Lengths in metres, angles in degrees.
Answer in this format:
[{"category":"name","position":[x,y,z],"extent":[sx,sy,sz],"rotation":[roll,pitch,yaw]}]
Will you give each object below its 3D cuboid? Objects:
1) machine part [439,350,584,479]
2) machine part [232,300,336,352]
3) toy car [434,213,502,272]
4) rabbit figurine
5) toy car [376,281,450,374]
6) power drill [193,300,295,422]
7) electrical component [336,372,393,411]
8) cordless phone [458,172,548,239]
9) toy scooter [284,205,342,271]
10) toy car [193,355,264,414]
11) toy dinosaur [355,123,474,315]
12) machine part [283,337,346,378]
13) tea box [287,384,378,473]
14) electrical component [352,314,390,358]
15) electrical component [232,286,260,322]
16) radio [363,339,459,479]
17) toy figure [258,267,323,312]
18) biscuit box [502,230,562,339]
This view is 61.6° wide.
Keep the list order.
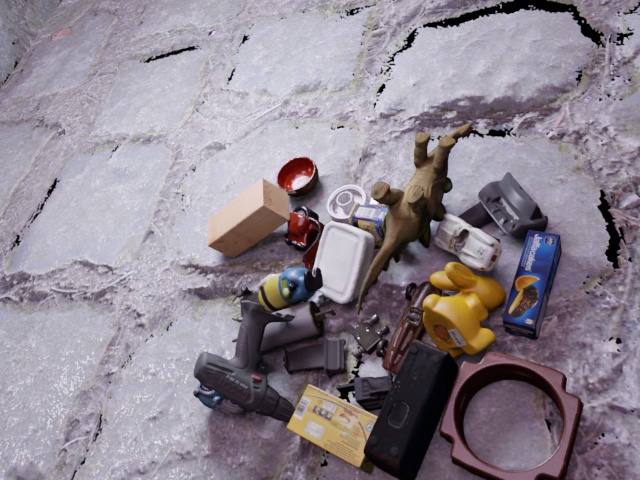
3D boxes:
[{"category":"machine part","position":[0.318,0.303,0.900],"extent":[0.202,0.087,0.201],"rotation":[12,64,33]},{"category":"machine part","position":[-0.082,0.191,1.176],"extent":[0.243,0.079,0.079],"rotation":[-19,53,15]},{"category":"toy car","position":[0.290,0.002,1.078],"extent":[0.073,0.056,0.202],"rotation":[-68,24,12]},{"category":"rabbit figurine","position":[0.276,0.122,1.023],"extent":[0.173,0.122,0.162],"rotation":[-31,78,-25]},{"category":"toy car","position":[0.184,0.171,1.077],"extent":[0.089,0.053,0.202],"rotation":[21,69,32]},{"category":"power drill","position":[-0.121,0.237,1.081],"extent":[0.207,0.232,0.086],"rotation":[-68,17,-7]},{"category":"electrical component","position":[0.091,0.292,1.026],"extent":[0.119,0.074,0.048],"rotation":[-13,53,13]},{"category":"cordless phone","position":[0.360,-0.038,1.125],"extent":[0.184,0.088,0.147],"rotation":[-37,51,15]},{"category":"toy scooter","position":[-0.023,0.000,1.279],"extent":[0.184,0.075,0.135],"rotation":[26,84,38]},{"category":"toy car","position":[-0.177,0.313,1.138],"extent":[0.162,0.109,0.103],"rotation":[-31,72,-10]},{"category":"toy dinosaur","position":[0.193,-0.059,1.129],"extent":[0.105,0.198,0.471],"rotation":[29,75,36]},{"category":"machine part","position":[-0.012,0.250,1.130],"extent":[0.139,0.039,0.084],"rotation":[-10,60,19]},{"category":"tea box","position":[0.035,0.354,1.016],"extent":[0.170,0.068,0.098],"rotation":[18,70,33]},{"category":"electrical component","position":[0.097,0.201,1.118],"extent":[0.094,0.021,0.063],"rotation":[-42,50,-3]},{"category":"electrical component","position":[-0.164,0.157,1.261],"extent":[0.078,0.045,0.102],"rotation":[-17,53,18]},{"category":"radio","position":[0.165,0.299,0.948],"extent":[0.073,0.131,0.229],"rotation":[15,67,31]},{"category":"toy figure","position":[-0.070,0.109,1.192],"extent":[0.180,0.082,0.089],"rotation":[-15,62,44]},{"category":"biscuit box","position":[0.405,0.081,1.021],"extent":[0.063,0.059,0.202],"rotation":[11,64,31]}]
